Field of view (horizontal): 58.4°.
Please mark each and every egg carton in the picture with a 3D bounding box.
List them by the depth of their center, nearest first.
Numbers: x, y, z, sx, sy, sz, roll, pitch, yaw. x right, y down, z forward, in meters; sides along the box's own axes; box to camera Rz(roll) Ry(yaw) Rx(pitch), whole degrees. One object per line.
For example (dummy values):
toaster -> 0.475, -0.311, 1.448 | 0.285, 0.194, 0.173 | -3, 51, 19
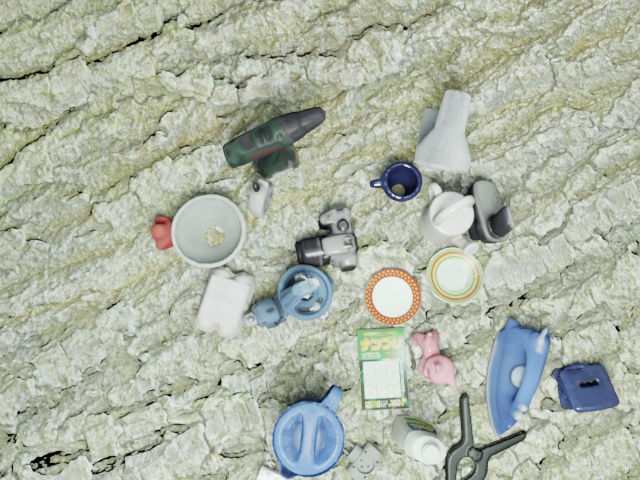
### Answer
egg carton -> -0.209, 0.139, 1.273 | 0.107, 0.069, 0.150 | 16, 80, 2

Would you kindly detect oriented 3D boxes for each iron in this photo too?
iron -> 0.430, 0.301, 1.223 | 0.118, 0.141, 0.258 | 16, 80, 2

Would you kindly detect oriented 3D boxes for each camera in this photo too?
camera -> 0.012, 0.005, 1.285 | 0.137, 0.101, 0.143 | -10, 81, -3

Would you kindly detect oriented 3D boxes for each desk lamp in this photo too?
desk lamp -> 0.274, -0.230, 1.274 | 0.118, 0.213, 0.203 | 12, 80, 1

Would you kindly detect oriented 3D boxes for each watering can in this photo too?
watering can -> 0.290, -0.049, 1.253 | 0.173, 0.194, 0.101 | 41, 82, 6

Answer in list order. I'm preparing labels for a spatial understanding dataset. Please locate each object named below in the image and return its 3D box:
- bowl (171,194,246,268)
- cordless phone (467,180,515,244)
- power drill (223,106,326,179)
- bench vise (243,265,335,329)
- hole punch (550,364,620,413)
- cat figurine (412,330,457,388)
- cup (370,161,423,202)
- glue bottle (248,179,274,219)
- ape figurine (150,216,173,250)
bowl -> -0.246, -0.015, 1.295 | 0.167, 0.075, 0.167 | 0, 80, -1
cordless phone -> 0.386, -0.071, 1.264 | 0.094, 0.185, 0.147 | -15, 81, -4
power drill -> -0.096, -0.210, 1.265 | 0.229, 0.208, 0.075 | -23, 81, -5
bench vise -> -0.057, 0.134, 1.201 | 0.207, 0.220, 0.121 | -44, 84, -8
hole punch -> 0.577, 0.321, 1.249 | 0.108, 0.091, 0.101 | -9, 80, -3
cat figurine -> 0.250, 0.258, 1.238 | 0.067, 0.118, 0.128 | -13, 81, -3
cup -> 0.169, -0.123, 1.314 | 0.118, 0.095, 0.092 | -5, 80, -2
glue bottle -> -0.133, -0.101, 1.263 | 0.037, 0.173, 0.078 | 22, 80, 3
ape figurine -> -0.352, -0.017, 1.285 | 0.076, 0.092, 0.078 | 15, 80, 2
